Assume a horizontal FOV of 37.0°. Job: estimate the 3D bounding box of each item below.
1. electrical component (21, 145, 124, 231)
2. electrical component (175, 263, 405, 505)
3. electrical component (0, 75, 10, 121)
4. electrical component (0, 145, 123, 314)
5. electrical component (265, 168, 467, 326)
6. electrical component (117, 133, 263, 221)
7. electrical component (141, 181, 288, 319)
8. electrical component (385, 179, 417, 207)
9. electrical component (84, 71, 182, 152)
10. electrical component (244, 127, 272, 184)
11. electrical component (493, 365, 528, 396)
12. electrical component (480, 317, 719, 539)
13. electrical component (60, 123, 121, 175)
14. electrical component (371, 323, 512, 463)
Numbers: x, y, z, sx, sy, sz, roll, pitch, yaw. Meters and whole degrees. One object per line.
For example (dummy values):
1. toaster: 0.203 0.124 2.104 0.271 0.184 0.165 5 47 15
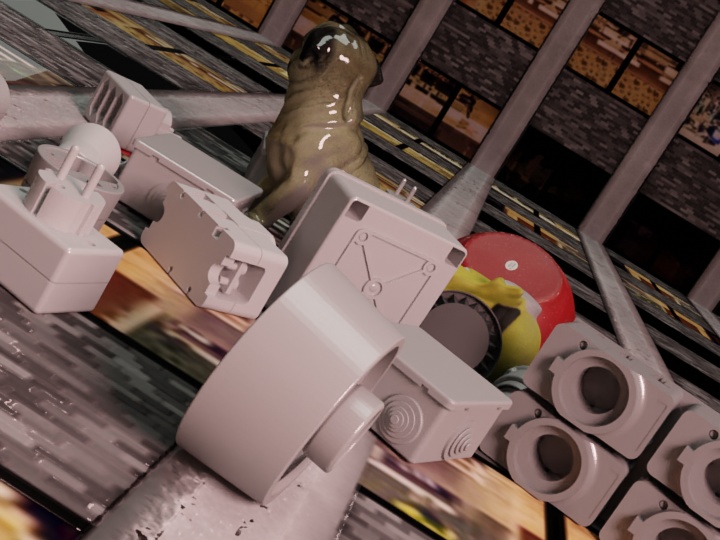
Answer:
1. electrical component: -0.175 -0.040 0.637 0.055 0.047 0.055 30 12 -7
2. electrical component: -0.024 0.057 0.487 0.060 0.108 0.108 40 13 9
3. electrical component: -0.271 -0.115 0.713 0.043 0.043 0.081 32 12 2
4. electrical component: -0.158 -0.027 0.557 0.066 0.076 0.047 36 13 19
5. electrical component: 0.000 0.000 0.759 0.109 0.108 0.056 24 17 -32
6. electrical component: -0.131 -0.059 0.816 0.100 0.048 0.099 32 12 2
7. electrical component: -0.095 -0.012 0.715 0.056 0.050 0.089 18 18 -47
8. electrical component: 0.035 -0.061 1.161 0.047 0.076 0.066 18 18 -47
9. electrical component: -0.195 -0.133 0.962 0.077 0.047 0.066 21 16 -42
10. electrical component: -0.059 -0.089 1.091 0.109 0.056 0.108 29 12 -11
11. electrical component: 0.114 0.098 0.799 0.048 0.048 0.062 36 22 23
12. electrical component: 0.184 0.127 0.703 0.186 0.105 0.060 36 13 20
13. electrical component: -0.194 -0.074 0.744 0.044 0.044 0.065 29 17 -9
14. electrical component: 0.034 0.077 0.677 0.100 0.048 0.100 38 14 29
